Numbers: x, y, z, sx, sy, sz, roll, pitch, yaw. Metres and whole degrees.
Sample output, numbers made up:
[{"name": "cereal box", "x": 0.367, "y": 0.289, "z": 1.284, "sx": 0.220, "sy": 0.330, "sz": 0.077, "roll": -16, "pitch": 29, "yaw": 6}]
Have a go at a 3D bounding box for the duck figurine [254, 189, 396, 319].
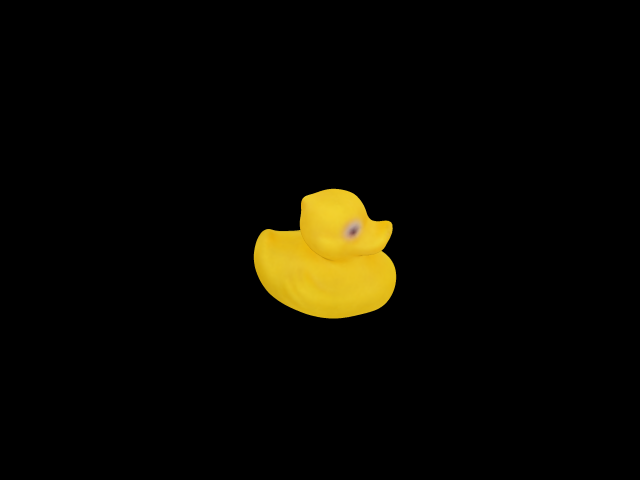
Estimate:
[{"name": "duck figurine", "x": 0.004, "y": 0.001, "z": 0.400, "sx": 0.104, "sy": 0.086, "sz": 0.077, "roll": 9, "pitch": 46, "yaw": 9}]
